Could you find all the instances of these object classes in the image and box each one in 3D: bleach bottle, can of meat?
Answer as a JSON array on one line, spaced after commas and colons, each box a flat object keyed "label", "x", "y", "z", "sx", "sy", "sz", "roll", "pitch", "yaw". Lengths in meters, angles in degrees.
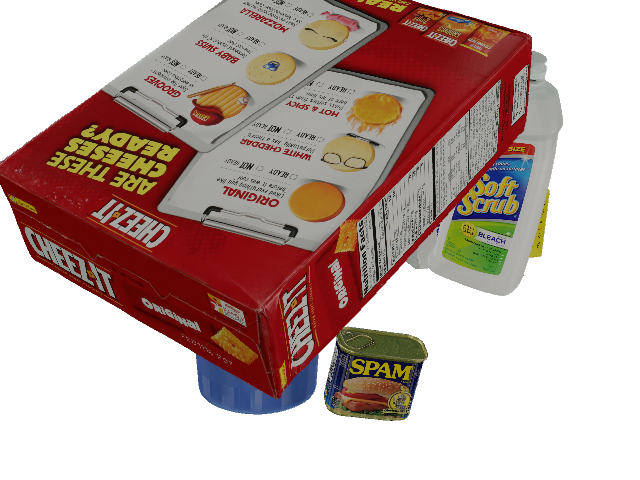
[{"label": "bleach bottle", "x": 0.174, "y": -0.069, "z": 1.045, "sx": 0.103, "sy": 0.251, "sz": 0.068, "roll": 21, "pitch": 38, "yaw": 20}, {"label": "can of meat", "x": 0.059, "y": 0.149, "z": 1.183, "sx": 0.102, "sy": 0.084, "sz": 0.057, "roll": 8, "pitch": 23, "yaw": -10}]

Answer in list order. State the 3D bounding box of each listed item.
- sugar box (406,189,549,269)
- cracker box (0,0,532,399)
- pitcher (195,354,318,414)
[{"label": "sugar box", "x": 0.190, "y": -0.020, "z": 1.305, "sx": 0.176, "sy": 0.093, "sz": 0.048, "roll": -7, "pitch": 23, "yaw": -21}, {"label": "cracker box", "x": -0.020, "y": -0.044, "z": 0.527, "sx": 0.164, "sy": 0.072, "sz": 0.213, "roll": 25, "pitch": 54, "yaw": 29}, {"label": "pitcher", "x": -0.051, "y": 0.021, "z": 0.954, "sx": 0.149, "sy": 0.243, "sz": 0.145, "roll": -5, "pitch": 17, "yaw": -20}]
